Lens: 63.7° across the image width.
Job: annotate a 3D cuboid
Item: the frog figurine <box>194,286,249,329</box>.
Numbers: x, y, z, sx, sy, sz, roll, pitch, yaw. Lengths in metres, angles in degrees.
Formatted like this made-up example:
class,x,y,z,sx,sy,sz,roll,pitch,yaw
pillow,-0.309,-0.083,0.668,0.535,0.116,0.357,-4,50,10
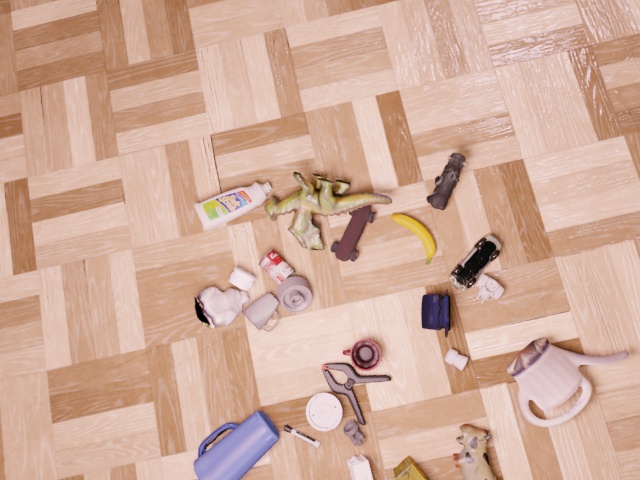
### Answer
class,x,y,z,sx,sy,sz,roll,pitch,yaw
frog figurine,-0.312,0.203,1.636,0.161,0.120,0.139,-28,67,-37

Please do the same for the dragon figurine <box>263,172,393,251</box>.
class,x,y,z,sx,sy,sz,roll,pitch,yaw
dragon figurine,0.005,-0.083,1.656,0.411,0.122,0.241,18,97,14

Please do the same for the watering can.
class,x,y,z,sx,sy,sz,roll,pitch,yaw
watering can,0.705,0.379,1.505,0.348,0.103,0.226,-42,79,-2
